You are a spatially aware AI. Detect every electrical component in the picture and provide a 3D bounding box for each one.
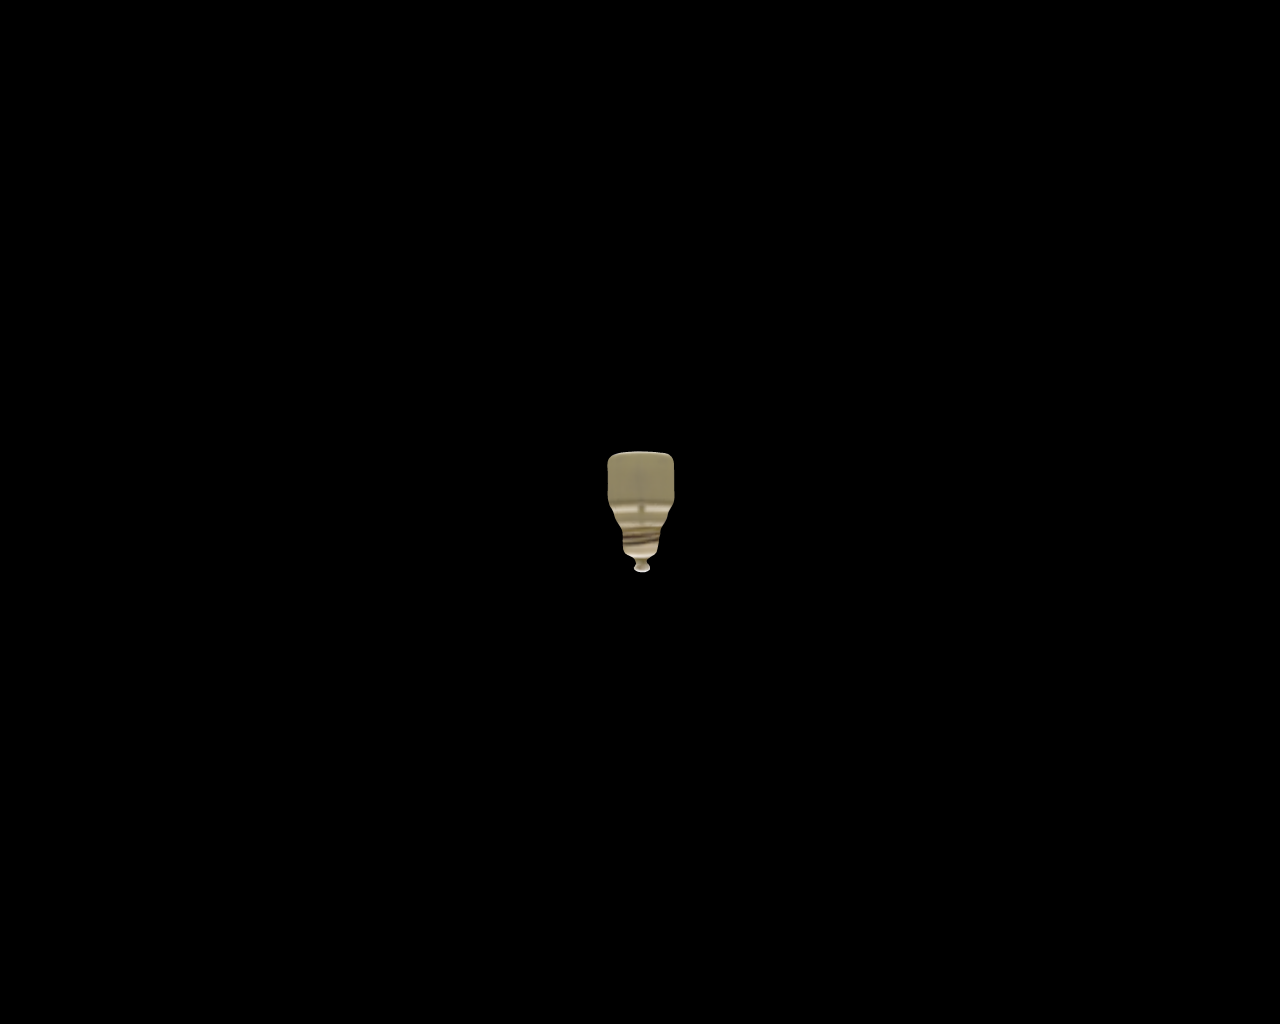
[{"bbox_3d":[0.001,-0.003,0.650,0.040,0.078,0.040,0,-2,0],"label":"electrical component"}]
